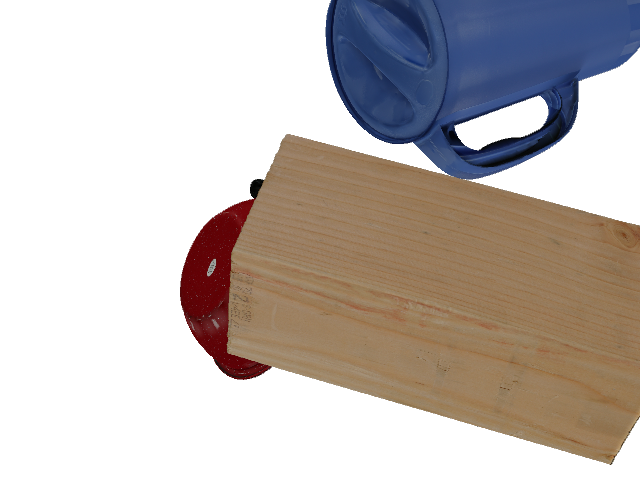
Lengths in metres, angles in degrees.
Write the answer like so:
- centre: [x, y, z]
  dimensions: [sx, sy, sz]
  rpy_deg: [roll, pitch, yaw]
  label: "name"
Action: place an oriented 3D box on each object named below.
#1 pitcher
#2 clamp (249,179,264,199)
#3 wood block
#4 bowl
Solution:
- centre: [0.138, -0.152, 0.805]
  dimensions: [0.242, 0.149, 0.145]
  rpy_deg: [-18, 34, -33]
  label: "pitcher"
- centre: [0.018, -0.012, 1.209]
  dimensions: [0.210, 0.036, 0.164]
  rpy_deg: [14, 21, -6]
  label: "clamp"
- centre: [0.064, 0.029, 0.551]
  dimensions: [0.206, 0.090, 0.090]
  rpy_deg: [15, -41, 7]
  label: "wood block"
- centre: [-0.067, 0.028, 0.863]
  dimensions: [0.055, 0.162, 0.162]
  rpy_deg: [22, -12, -33]
  label: "bowl"
